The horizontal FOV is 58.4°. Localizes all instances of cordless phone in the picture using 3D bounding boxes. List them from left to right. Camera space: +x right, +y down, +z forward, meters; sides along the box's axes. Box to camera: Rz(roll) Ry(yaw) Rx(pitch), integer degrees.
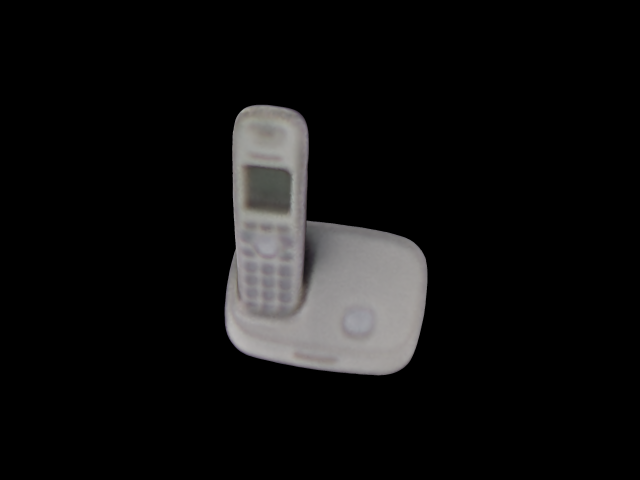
[{"bbox_3d":[0.004,0.001,0.400,0.147,0.185,0.094,5,36,8],"label":"cordless phone"}]
